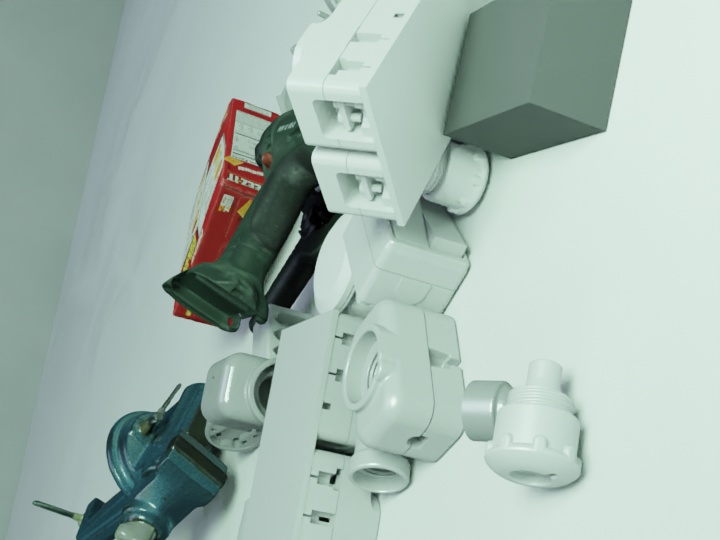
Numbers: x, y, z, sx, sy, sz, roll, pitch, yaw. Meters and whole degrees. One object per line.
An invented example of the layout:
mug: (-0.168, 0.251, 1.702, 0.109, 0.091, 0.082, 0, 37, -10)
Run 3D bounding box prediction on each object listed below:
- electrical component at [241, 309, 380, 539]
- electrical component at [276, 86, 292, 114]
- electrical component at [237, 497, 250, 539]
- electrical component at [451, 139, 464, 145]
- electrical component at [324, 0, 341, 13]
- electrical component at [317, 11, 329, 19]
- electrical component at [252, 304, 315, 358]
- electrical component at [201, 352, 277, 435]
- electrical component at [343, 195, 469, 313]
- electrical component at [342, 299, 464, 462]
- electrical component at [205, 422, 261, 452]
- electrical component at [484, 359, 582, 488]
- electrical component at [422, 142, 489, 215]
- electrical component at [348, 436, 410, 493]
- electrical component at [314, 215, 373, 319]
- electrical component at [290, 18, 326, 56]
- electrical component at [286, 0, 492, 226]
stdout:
electrical component: (-0.028, 0.133, 0.781, 0.105, 0.060, 0.186, -25, 52, 63)
electrical component: (-0.039, -0.161, 1.019, 0.081, 0.064, 0.042, -54, 42, 40)
electrical component: (-0.080, 0.230, 0.865, 0.079, 0.043, 0.077, -50, 31, 48)
electrical component: (0.064, -0.103, 0.760, 0.035, 0.035, 0.061, 171, 111, -67)
electrical component: (0.017, -0.246, 0.891, 0.060, 0.108, 0.108, -143, 71, -75)
electrical component: (-0.010, -0.202, 0.948, 0.052, 0.074, 0.138, 14, 84, 63)
electrical component: (-0.074, 0.081, 0.955, 0.076, 0.047, 0.065, -54, 29, 43)
electrical component: (-0.072, 0.102, 0.866, 0.059, 0.095, 0.053, -28, 49, 62)
electrical component: (0.031, -0.020, 0.744, 0.061, 0.062, 0.096, -61, 24, 29)
electrical component: (0.027, 0.069, 0.691, 0.053, 0.059, 0.095, -55, 28, 41)
electrical component: (-0.116, 0.136, 1.013, 0.055, 0.055, 0.047, -56, 23, 38)
electrical component: (0.091, 0.077, 0.547, 0.048, 0.048, 0.062, -38, 34, 57)
electrical component: (0.052, -0.067, 0.723, 0.048, 0.062, 0.048, -51, 31, 46)
electrical component: (0.014, 0.119, 0.715, 0.040, 0.040, 0.046, -49, 26, 48)
electrical component: (0.000, 0.000, 0.821, 0.080, 0.051, 0.080, -51, 30, 46)
electrical component: (0.007, -0.176, 0.807, 0.100, 0.048, 0.099, -8, 31, 48)
electrical component: (0.025, -0.133, 0.682, 0.186, 0.060, 0.105, -61, -32, -35)
